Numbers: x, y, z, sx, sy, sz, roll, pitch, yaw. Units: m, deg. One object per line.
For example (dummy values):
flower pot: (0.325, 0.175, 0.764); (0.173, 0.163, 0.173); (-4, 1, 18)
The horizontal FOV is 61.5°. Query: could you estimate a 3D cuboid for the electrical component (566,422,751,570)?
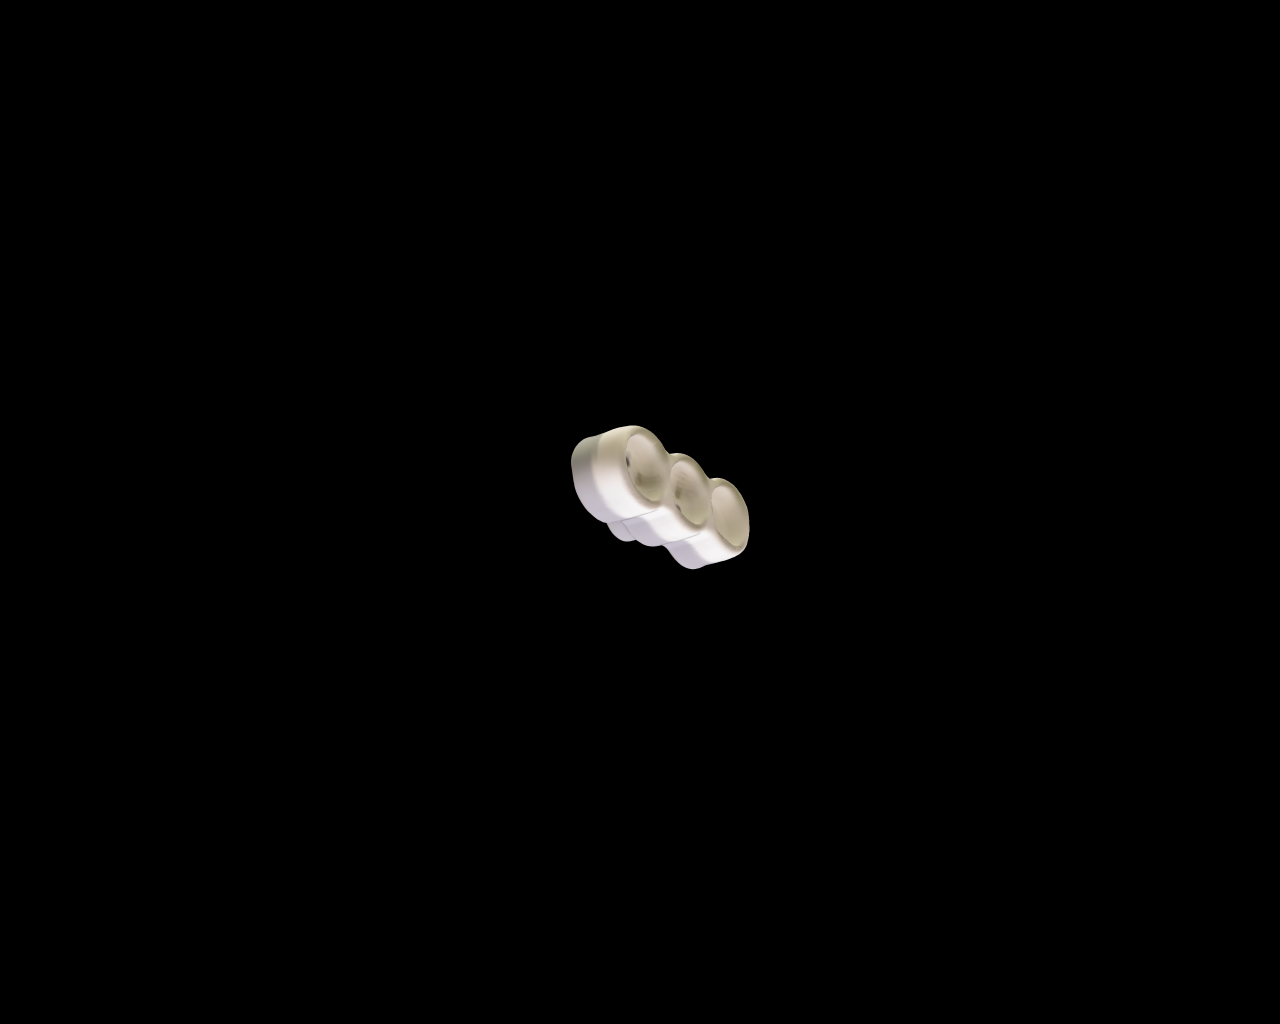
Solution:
electrical component: (0.001, -0.003, 0.650); (0.073, 0.052, 0.138); (-17, -29, 33)
